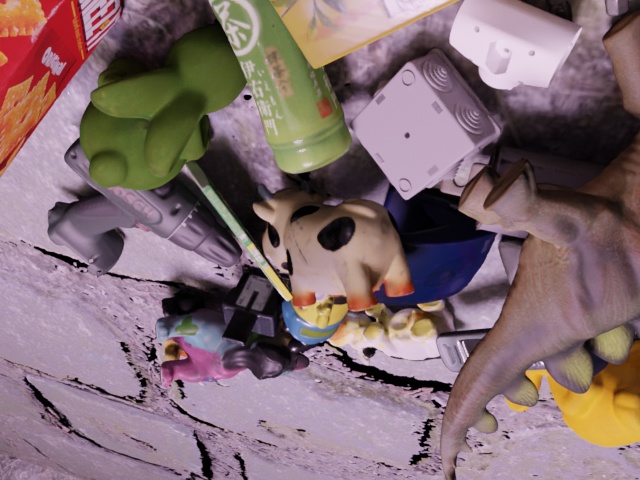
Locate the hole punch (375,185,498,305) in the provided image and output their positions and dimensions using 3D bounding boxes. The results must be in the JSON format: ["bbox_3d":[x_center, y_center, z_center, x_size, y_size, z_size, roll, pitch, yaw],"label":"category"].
[{"bbox_3d":[0.113,0.014,0.555,0.116,0.092,0.142,14,137,3],"label":"hole punch"}]

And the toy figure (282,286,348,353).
[{"bbox_3d":[0.003,0.070,0.665,0.082,0.089,0.180,46,143,22],"label":"toy figure"}]

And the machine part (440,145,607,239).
[{"bbox_3d":[0.227,-0.028,0.462,0.243,0.079,0.079,12,140,9],"label":"machine part"}]

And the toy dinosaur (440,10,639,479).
[{"bbox_3d":[0.203,0.006,0.383,0.198,0.105,0.471,38,112,-1],"label":"toy dinosaur"}]

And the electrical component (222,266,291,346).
[{"bbox_3d":[-0.088,0.095,0.708,0.075,0.119,0.047,11,139,8],"label":"electrical component"}]

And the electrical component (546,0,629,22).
[{"bbox_3d":[0.171,-0.186,0.349,0.063,0.021,0.093,-5,134,29],"label":"electrical component"}]

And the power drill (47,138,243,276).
[{"bbox_3d":[-0.235,-0.019,0.674,0.207,0.086,0.231,-18,125,42],"label":"power drill"}]

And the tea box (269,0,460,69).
[{"bbox_3d":[0.058,-0.188,0.339,0.170,0.098,0.068,-14,129,37],"label":"tea box"}]

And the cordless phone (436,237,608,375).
[{"bbox_3d":[0.193,0.073,0.564,0.184,0.089,0.146,-19,96,44],"label":"cordless phone"}]

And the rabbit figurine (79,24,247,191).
[{"bbox_3d":[-0.138,-0.126,0.474,0.170,0.159,0.121,-33,108,28],"label":"rabbit figurine"}]

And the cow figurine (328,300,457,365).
[{"bbox_3d":[0.096,0.124,0.704,0.167,0.068,0.098,-11,137,34],"label":"cow figurine"}]

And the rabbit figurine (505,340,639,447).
[{"bbox_3d":[0.290,0.145,0.628,0.173,0.122,0.162,43,147,-4],"label":"rabbit figurine"}]

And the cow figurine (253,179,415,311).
[{"bbox_3d":[-0.001,-0.002,0.526,0.195,0.085,0.127,-4,95,58],"label":"cow figurine"}]

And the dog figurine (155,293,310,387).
[{"bbox_3d":[-0.125,0.145,0.794,0.219,0.192,0.108,0,103,-11],"label":"dog figurine"}]
